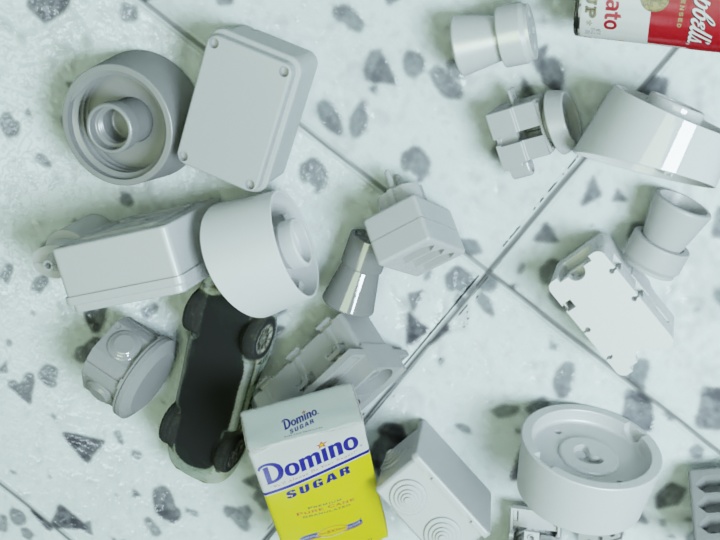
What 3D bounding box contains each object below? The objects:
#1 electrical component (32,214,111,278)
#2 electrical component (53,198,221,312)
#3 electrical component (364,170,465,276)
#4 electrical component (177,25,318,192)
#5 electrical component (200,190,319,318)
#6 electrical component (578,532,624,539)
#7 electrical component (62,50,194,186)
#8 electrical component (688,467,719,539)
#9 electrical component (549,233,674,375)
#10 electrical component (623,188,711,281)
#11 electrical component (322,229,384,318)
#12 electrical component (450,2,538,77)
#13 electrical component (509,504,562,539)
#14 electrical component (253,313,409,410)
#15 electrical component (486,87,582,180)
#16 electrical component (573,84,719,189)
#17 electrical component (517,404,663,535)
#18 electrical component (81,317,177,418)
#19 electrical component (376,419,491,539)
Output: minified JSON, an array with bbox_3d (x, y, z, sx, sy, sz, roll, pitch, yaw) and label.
[{"bbox_3d":[-0.244,-0.016,0.916,0.043,0.081,0.043,6,110,16],"label":"electrical component"},{"bbox_3d":[-0.174,-0.014,0.880,0.109,0.109,0.056,-10,102,20],"label":"electrical component"},{"bbox_3d":[0.037,-0.042,0.833,0.047,0.066,0.076,-27,69,24],"label":"electrical component"},{"bbox_3d":[-0.089,-0.126,0.842,0.078,0.057,0.113,23,114,8],"label":"electrical component"},{"bbox_3d":[-0.075,-0.014,0.855,0.064,0.099,0.099,-17,103,16],"label":"electrical component"},{"bbox_3d":[0.197,0.207,0.875,0.040,0.046,0.040,6,110,15],"label":"electrical component"},{"bbox_3d":[-0.189,-0.120,0.874,0.108,0.060,0.108,6,110,16],"label":"electrical component"},{"bbox_3d":[0.288,0.202,0.840,0.047,0.065,0.076,-9,134,20],"label":"electrical component"},{"bbox_3d":[0.190,0.024,0.808,0.050,0.055,0.089,-38,94,24],"label":"electrical component"},{"bbox_3d":[0.224,-0.026,0.787,0.045,0.045,0.055,26,114,7],"label":"electrical component"},{"bbox_3d":[0.000,0.000,0.869,0.044,0.044,0.065,23,109,9],"label":"electrical component"},{"bbox_3d":[0.097,-0.167,0.777,0.055,0.045,0.045,-8,106,19],"label":"electrical component"},{"bbox_3d":[0.143,0.241,0.894,0.042,0.064,0.081,4,110,17],"label":"electrical component"},{"bbox_3d":[-0.029,0.094,0.893,0.121,0.079,0.063,-45,62,25],"label":"electrical component"},{"bbox_3d":[0.130,-0.104,0.789,0.055,0.048,0.066,-13,104,29],"label":"electrical component"},{"bbox_3d":[0.205,-0.087,0.745,0.099,0.099,0.064,26,108,7],"label":"electrical component"},{"bbox_3d":[0.174,0.159,0.835,0.108,0.108,0.060,14,118,12],"label":"electrical component"},{"bbox_3d":[-0.201,0.085,0.939,0.051,0.080,0.080,32,115,10],"label":"electrical component"},{"bbox_3d":[0.061,0.181,0.881,0.048,0.099,0.099,-41,93,12],"label":"electrical component"}]
